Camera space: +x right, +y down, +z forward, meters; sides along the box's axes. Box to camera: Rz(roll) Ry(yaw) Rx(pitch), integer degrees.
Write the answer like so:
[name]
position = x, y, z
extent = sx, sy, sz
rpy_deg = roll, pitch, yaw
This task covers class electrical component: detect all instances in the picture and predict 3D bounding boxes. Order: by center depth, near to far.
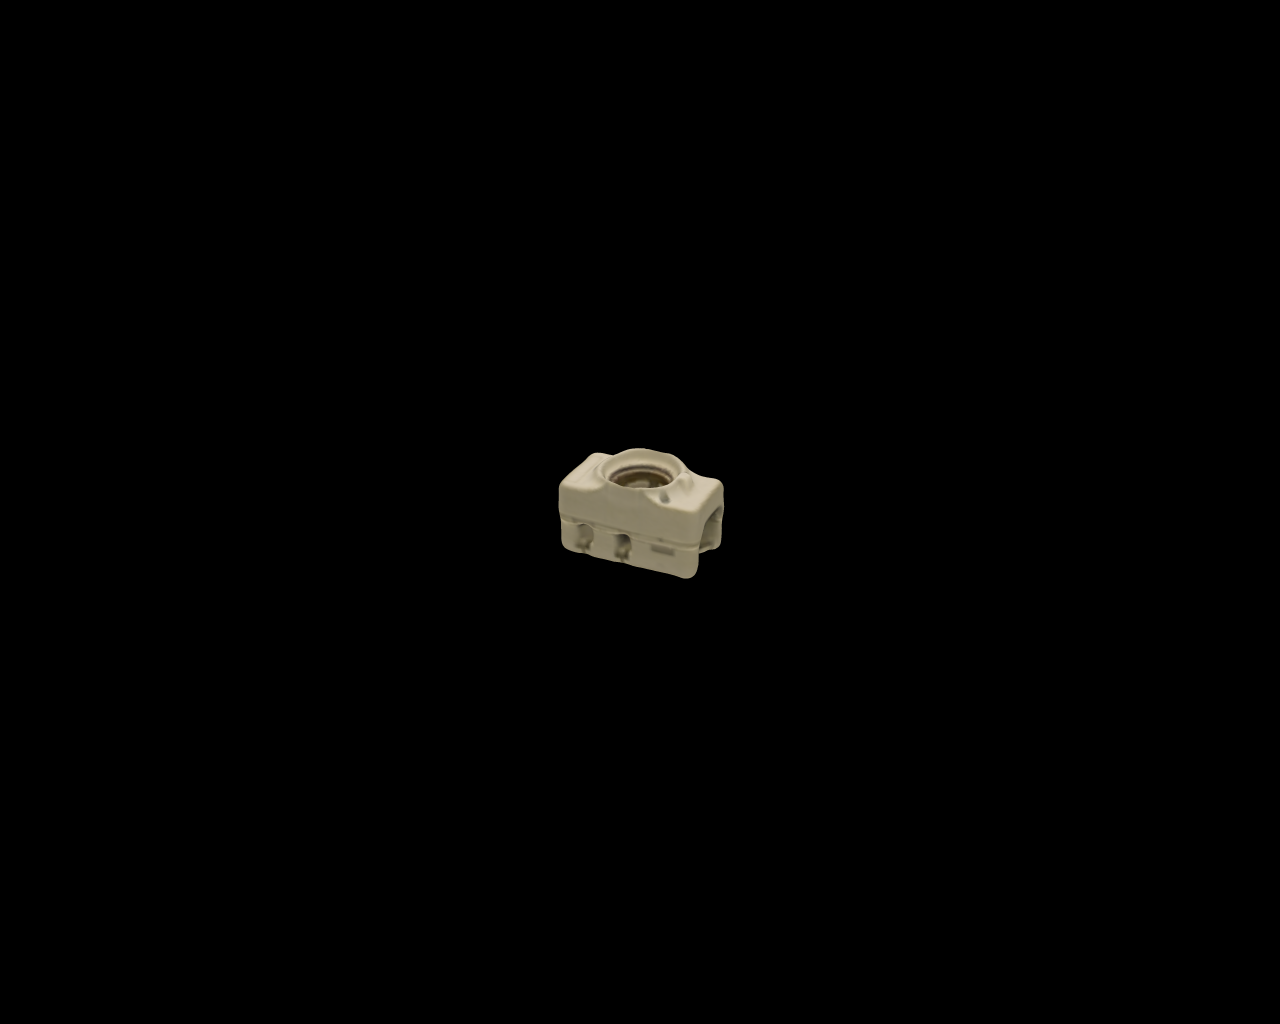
[electrical component]
position = 0.001, -0.003, 0.650
extent = 0.089, 0.055, 0.050
rpy_deg = 13, 32, 22
